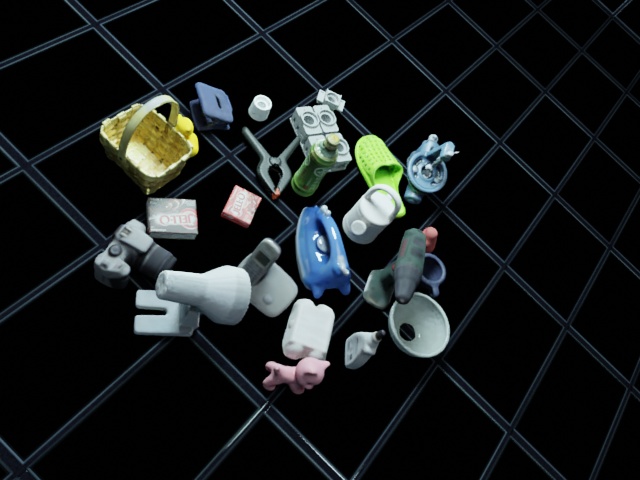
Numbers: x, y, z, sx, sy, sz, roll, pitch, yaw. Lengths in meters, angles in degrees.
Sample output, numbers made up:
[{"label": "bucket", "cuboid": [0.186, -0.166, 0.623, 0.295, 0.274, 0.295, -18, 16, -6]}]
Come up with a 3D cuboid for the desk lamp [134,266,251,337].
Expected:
[{"label": "desk lamp", "cuboid": [-0.262, 0.125, 1.167, 0.204, 0.213, 0.118, 5, 63, -22]}]

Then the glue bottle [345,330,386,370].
[{"label": "glue bottle", "cuboid": [0.105, 0.237, 1.297, 0.037, 0.173, 0.078, 15, 59, -16]}]

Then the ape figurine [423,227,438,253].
[{"label": "ape figurine", "cuboid": [0.288, -0.005, 1.553, 0.078, 0.092, 0.076, -13, 70, -29]}]

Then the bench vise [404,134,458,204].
[{"label": "bench vise", "cuboid": [0.304, -0.230, 1.600, 0.122, 0.219, 0.207, 8, 62, -20]}]

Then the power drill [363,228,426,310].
[{"label": "power drill", "cuboid": [0.186, 0.089, 1.388, 0.076, 0.208, 0.230, 28, 57, -8]}]

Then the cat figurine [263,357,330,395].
[{"label": "cat figurine", "cuboid": [-0.047, 0.287, 1.236, 0.128, 0.117, 0.067, 11, 61, -19]}]

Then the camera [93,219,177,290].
[{"label": "camera", "cuboid": [-0.387, 0.040, 1.223, 0.137, 0.100, 0.143, 31, 56, -6]}]

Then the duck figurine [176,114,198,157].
[{"label": "duck figurine", "cuboid": [-0.335, -0.261, 1.411, 0.078, 0.086, 0.104, -24, 76, -32]}]

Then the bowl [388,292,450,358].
[{"label": "bowl", "cuboid": [0.233, 0.220, 1.422, 0.168, 0.074, 0.167, 10, 61, -19]}]

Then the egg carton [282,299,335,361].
[{"label": "egg carton", "cuboid": [-0.026, 0.211, 1.314, 0.107, 0.069, 0.150, 21, 58, -13]}]

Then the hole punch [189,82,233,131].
[{"label": "hole punch", "cuboid": [-0.276, -0.347, 1.479, 0.101, 0.091, 0.108, -9, 68, -27]}]

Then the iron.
[{"label": "iron", "cuboid": [0.013, 0.005, 1.395, 0.119, 0.141, 0.258, -4, 66, -26]}]

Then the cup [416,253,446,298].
[{"label": "cup", "cuboid": [0.270, 0.105, 1.486, 0.092, 0.094, 0.117, -2, 65, -24]}]

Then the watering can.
[{"label": "watering can", "cuboid": [0.138, -0.068, 1.457, 0.101, 0.193, 0.173, 26, 57, -10]}]

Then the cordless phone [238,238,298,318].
[{"label": "cordless phone", "cuboid": [-0.108, 0.080, 1.276, 0.147, 0.184, 0.094, 40, 56, 0]}]
